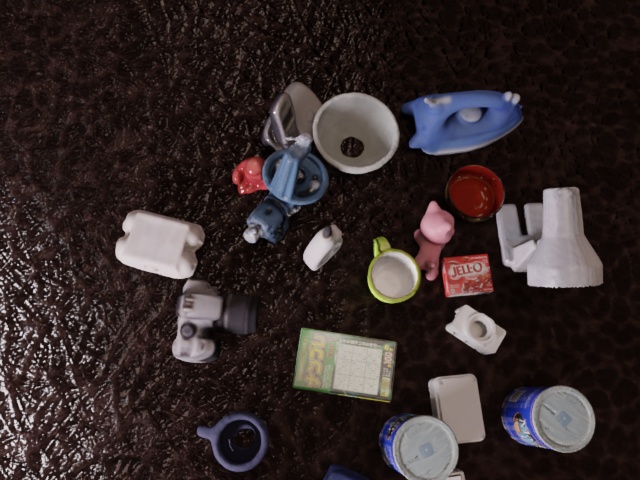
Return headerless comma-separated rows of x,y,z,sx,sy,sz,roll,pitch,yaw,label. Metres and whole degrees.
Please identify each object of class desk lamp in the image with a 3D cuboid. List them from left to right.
0.402,0.002,1.019,0.118,0.213,0.203,-3,75,-5,desk lamp

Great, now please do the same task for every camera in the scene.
-0.177,0.141,0.994,0.137,0.101,0.143,5,75,-3,camera

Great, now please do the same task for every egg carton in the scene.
-0.288,0.008,1.037,0.150,0.069,0.107,13,74,-1,egg carton

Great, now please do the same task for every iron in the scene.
0.298,-0.253,1.117,0.258,0.141,0.118,-9,76,-7,iron

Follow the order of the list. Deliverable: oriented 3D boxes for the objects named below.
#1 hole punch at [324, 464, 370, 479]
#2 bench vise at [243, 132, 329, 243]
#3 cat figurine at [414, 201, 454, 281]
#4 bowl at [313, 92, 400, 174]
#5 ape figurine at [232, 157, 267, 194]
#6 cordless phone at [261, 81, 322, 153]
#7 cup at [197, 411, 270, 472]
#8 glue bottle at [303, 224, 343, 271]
0.048,0.436,0.937,0.108,0.091,0.101,24,74,2,hole punch
-0.052,-0.086,1.003,0.121,0.219,0.207,17,74,1,bench vise
0.210,0.000,1.054,0.067,0.117,0.128,14,74,0,cat figurine
0.066,-0.197,1.118,0.167,0.074,0.167,1,75,-4,bowl
-0.124,-0.128,1.075,0.078,0.092,0.076,26,74,3,ape figurine
-0.050,-0.239,1.063,0.094,0.185,0.148,22,74,2,cordless phone
-0.142,0.328,0.949,0.117,0.095,0.092,13,74,-1,cup
0.009,0.004,1.008,0.078,0.173,0.037,-41,81,-13,glue bottle
